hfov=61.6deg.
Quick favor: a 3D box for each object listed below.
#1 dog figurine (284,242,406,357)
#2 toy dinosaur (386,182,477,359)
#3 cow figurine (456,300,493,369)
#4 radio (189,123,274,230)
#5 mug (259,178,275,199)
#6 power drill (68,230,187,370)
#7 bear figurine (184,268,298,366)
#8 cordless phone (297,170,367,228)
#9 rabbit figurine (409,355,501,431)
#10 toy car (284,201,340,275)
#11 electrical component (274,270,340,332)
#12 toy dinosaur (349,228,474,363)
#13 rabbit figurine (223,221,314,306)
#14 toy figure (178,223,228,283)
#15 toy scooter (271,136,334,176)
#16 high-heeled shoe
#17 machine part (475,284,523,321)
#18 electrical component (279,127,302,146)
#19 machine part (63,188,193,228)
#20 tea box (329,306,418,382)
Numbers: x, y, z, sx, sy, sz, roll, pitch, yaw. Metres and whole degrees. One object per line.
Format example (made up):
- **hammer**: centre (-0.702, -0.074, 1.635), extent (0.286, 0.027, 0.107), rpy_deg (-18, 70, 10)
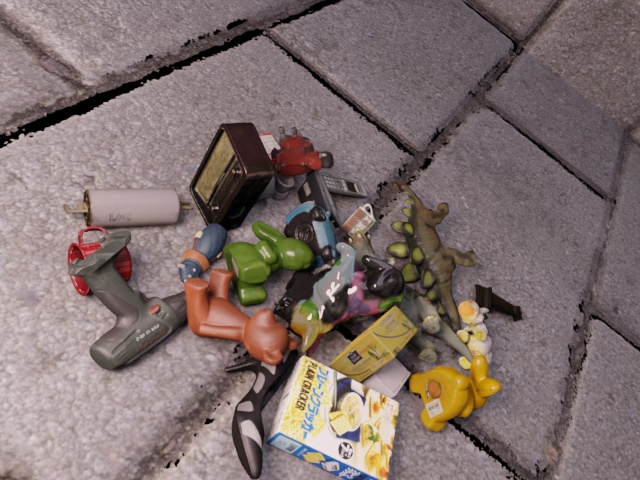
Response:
- **dog figurine**: centre (0.042, 0.131, 1.025), extent (0.192, 0.108, 0.219), rpy_deg (25, 76, 13)
- **toy dinosaur**: centre (0.278, 0.053, 1.335), extent (0.198, 0.105, 0.471), rpy_deg (-11, 67, -30)
- **cow figurine**: centre (0.360, 0.209, 1.232), extent (0.098, 0.068, 0.167), rpy_deg (-25, 111, -54)
- **radio**: centre (-0.185, -0.122, 1.104), extent (0.073, 0.229, 0.131), rpy_deg (-13, 68, -36)
- **mug**: centre (-0.169, -0.142, 1.232), extent (0.107, 0.080, 0.109), rpy_deg (-11, 67, -26)
- **power drill**: centre (-0.314, 0.088, 0.912), extent (0.232, 0.086, 0.207), rpy_deg (-48, 131, -43)
- **bear figurine**: centre (-0.136, 0.139, 0.954), extent (0.196, 0.131, 0.120), rpy_deg (12, 15, 23)
- **cordless phone**: centre (0.049, -0.095, 1.327), extent (0.184, 0.088, 0.147), rpy_deg (3, 54, -34)
- **rabbit figurine**: centre (0.295, 0.309, 1.122), extent (0.173, 0.162, 0.122), rpy_deg (21, 32, -39)
- **toy car**: centre (-0.002, -0.004, 1.210), extent (0.103, 0.109, 0.161), rpy_deg (-2, 64, -53)
- **electrical component**: centre (-0.015, 0.133, 1.122), extent (0.134, 0.058, 0.115), rpy_deg (30, 47, -6)
- **toy dinosaur**: centre (0.186, 0.143, 1.197), extent (0.404, 0.131, 0.192), rpy_deg (39, 26, -15)
- **rabbit figurine**: centre (-0.102, 0.042, 1.104), extent (0.170, 0.121, 0.159), rpy_deg (-13, 41, -22)
- **toy figure**: centre (-0.236, 0.032, 1.069), extent (0.064, 0.057, 0.154), rpy_deg (30, 49, -1)
- **toy scooter**: centre (-0.063, -0.194, 1.270), extent (0.135, 0.075, 0.184), rpy_deg (-16, 28, -22)
- **high-heeled shoe**: centre (-0.082, 0.285, 0.927), extent (0.145, 0.086, 0.249), rpy_deg (-5, 42, -17)
- **machine part**: centre (0.461, 0.167, 1.395), extent (0.139, 0.039, 0.084), rpy_deg (27, 41, -8)
- **electrical component**: centre (-0.075, -0.247, 1.382), extent (0.063, 0.093, 0.021), rpy_deg (7, 40, 24)
- **machine part**: centre (-0.367, -0.063, 1.051), extent (0.243, 0.079, 0.079), rpy_deg (-4, 58, -34)
- **tea box**: centre (0.102, 0.211, 1.050), extent (0.068, 0.169, 0.098), rpy_deg (46, 44, 8)
